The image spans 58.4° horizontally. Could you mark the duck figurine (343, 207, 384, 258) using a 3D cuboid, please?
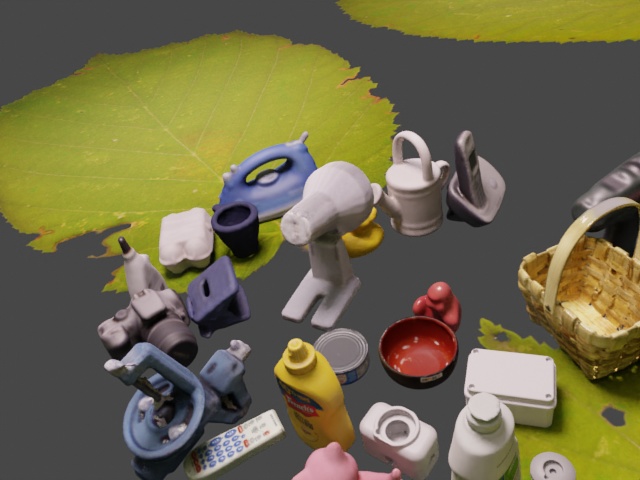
[{"bbox_3d":[0.068,-0.022,1.062,0.105,0.086,0.077,-29,41,-19],"label":"duck figurine"}]

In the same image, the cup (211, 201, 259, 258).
[{"bbox_3d":[-0.164,-0.018,1.113,0.092,0.095,0.117,-37,45,-28],"label":"cup"}]

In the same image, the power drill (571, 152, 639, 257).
[{"bbox_3d":[0.484,-0.044,0.875,0.230,0.209,0.075,-24,40,-14],"label":"power drill"}]

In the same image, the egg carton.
[{"bbox_3d":[-0.264,-0.001,1.141,0.107,0.069,0.150,-14,38,-2],"label":"egg carton"}]

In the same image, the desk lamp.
[{"bbox_3d":[0.009,0.003,0.943,0.117,0.214,0.203,10,44,26],"label":"desk lamp"}]

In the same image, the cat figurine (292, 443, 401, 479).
[{"bbox_3d":[0.037,0.282,0.670,0.127,0.118,0.067,-2,40,13],"label":"cat figurine"}]

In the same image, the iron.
[{"bbox_3d":[-0.117,-0.127,1.197,0.258,0.142,0.118,-23,40,-13],"label":"iron"}]

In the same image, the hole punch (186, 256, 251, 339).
[{"bbox_3d":[-0.181,0.095,0.981,0.101,0.091,0.108,-20,39,-8],"label":"hole punch"}]

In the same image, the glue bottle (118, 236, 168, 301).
[{"bbox_3d":[-0.311,0.061,0.993,0.037,0.173,0.078,-2,40,13],"label":"glue bottle"}]

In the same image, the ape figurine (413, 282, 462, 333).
[{"bbox_3d":[0.182,0.101,0.873,0.076,0.092,0.077,-25,40,-15],"label":"ape figurine"}]

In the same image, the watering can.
[{"bbox_3d":[0.167,-0.105,1.048,0.100,0.194,0.173,18,48,33],"label":"watering can"}]

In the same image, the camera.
[{"bbox_3d":[-0.270,0.153,0.927,0.143,0.101,0.136,-32,42,-22],"label":"camera"}]

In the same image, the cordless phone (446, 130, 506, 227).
[{"bbox_3d":[0.287,-0.132,1.056,0.093,0.185,0.148,9,43,25],"label":"cordless phone"}]

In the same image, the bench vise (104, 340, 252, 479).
[{"bbox_3d":[-0.192,0.190,0.764,0.121,0.220,0.208,9,43,25],"label":"bench vise"}]
